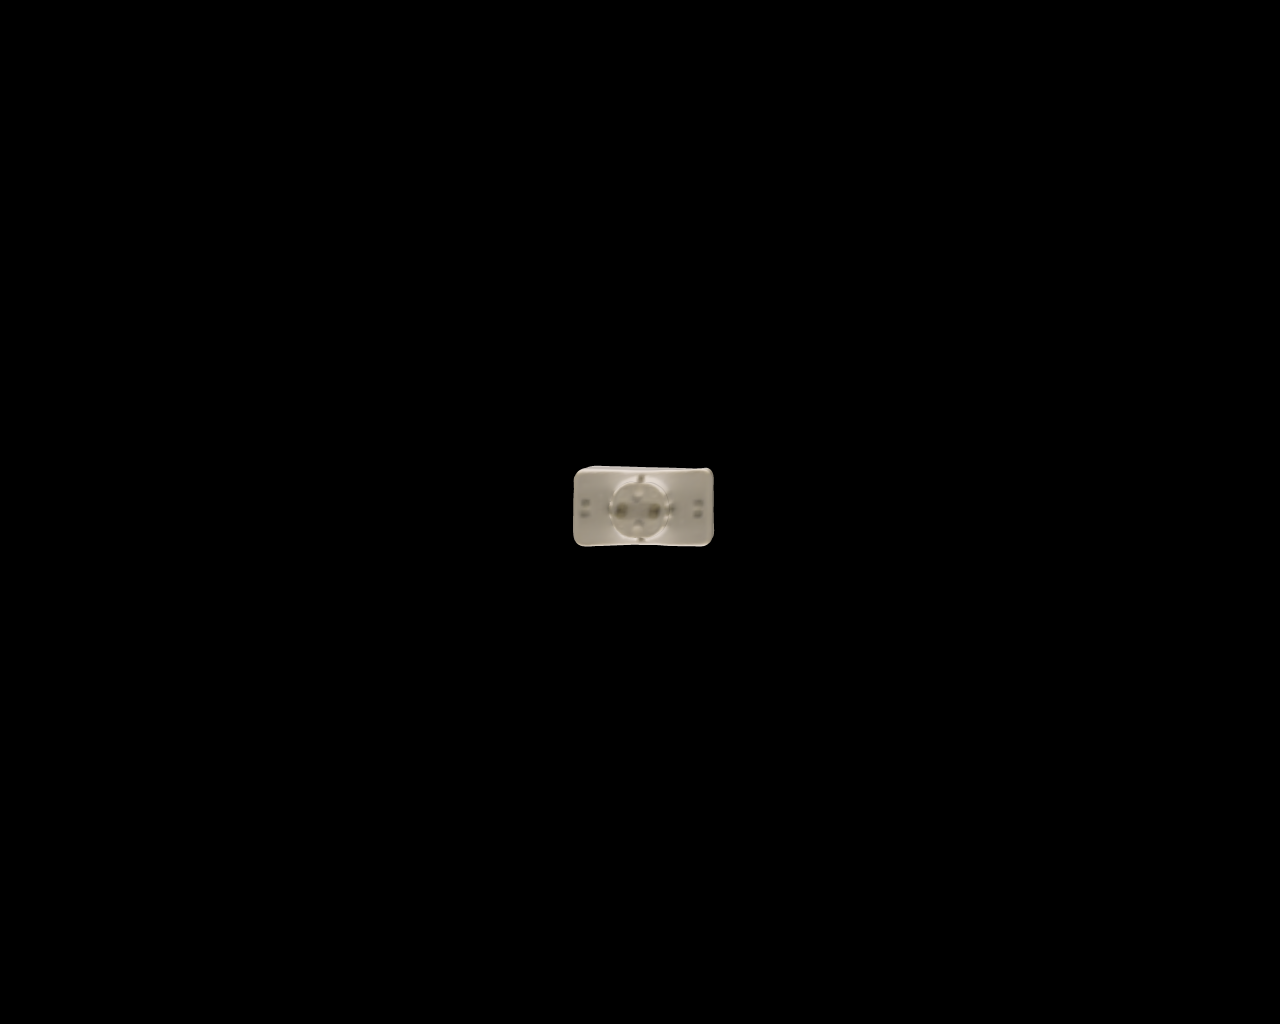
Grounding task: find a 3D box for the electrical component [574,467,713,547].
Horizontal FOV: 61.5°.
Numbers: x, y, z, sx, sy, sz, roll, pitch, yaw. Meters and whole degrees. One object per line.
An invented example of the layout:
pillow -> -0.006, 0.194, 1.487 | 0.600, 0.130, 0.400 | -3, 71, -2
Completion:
electrical component -> 0.001, -0.003, 0.650 | 0.083, 0.047, 0.076 | 0, 4, 7
